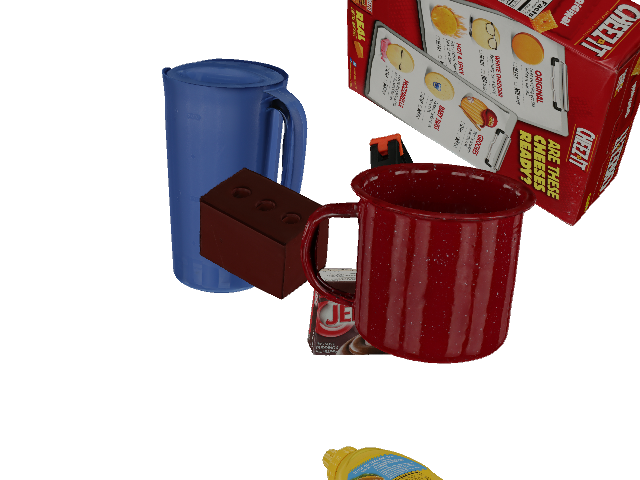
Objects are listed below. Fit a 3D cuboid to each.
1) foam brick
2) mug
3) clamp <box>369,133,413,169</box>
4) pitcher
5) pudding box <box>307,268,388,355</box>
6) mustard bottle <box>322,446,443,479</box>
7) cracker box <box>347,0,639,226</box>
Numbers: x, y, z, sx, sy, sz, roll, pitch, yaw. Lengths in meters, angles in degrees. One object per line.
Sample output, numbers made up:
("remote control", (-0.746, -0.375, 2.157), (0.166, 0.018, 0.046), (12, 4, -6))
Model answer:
("foam brick", (-0.040, -0.005, 0.746), (0.078, 0.051, 0.052), (27, 42, 24))
("mug", (0.048, 0.010, 0.551), (0.117, 0.081, 0.093), (3, 19, 1))
("clamp", (0.074, -0.003, 0.923), (0.039, 0.171, 0.120), (-15, 18, 19))
("pitcher", (-0.097, -0.068, 1.156), (0.145, 0.243, 0.149), (-1, 22, -9))
("pudding box", (0.047, 0.076, 1.148), (0.113, 0.090, 0.039), (0, 27, -13))
("mustard bottle", (0.068, 0.235, 0.967), (0.096, 0.058, 0.192), (-17, 25, -36))
("cracker box", (0.119, -0.130, 0.752), (0.214, 0.072, 0.164), (34, -26, 23))
